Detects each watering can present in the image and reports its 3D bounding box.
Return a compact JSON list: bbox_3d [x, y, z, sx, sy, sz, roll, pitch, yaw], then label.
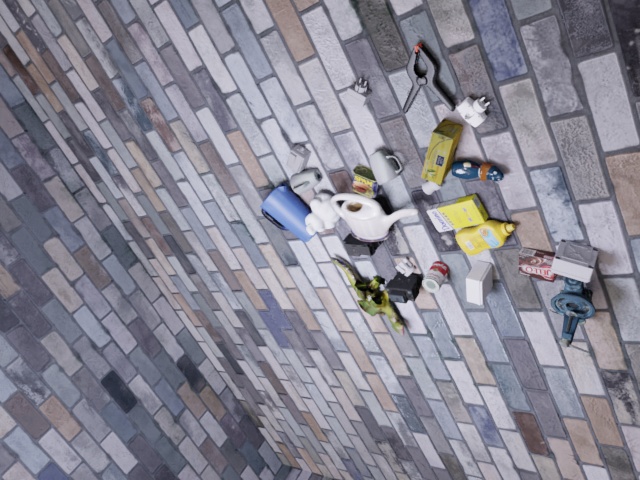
[{"bbox_3d":[0.195,-0.075,1.806,0.349,0.106,0.220,14,152,30],"label":"watering can"}]

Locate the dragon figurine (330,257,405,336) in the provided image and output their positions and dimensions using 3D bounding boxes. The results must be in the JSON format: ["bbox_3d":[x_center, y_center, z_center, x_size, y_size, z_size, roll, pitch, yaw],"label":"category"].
[{"bbox_3d":[0.196,0.241,2.132,0.414,0.124,0.237,38,149,20],"label":"dragon figurine"}]

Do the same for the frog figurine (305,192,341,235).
[{"bbox_3d":[0.006,-0.097,1.935,0.122,0.162,0.135,-4,122,39],"label":"frog figurine"}]
